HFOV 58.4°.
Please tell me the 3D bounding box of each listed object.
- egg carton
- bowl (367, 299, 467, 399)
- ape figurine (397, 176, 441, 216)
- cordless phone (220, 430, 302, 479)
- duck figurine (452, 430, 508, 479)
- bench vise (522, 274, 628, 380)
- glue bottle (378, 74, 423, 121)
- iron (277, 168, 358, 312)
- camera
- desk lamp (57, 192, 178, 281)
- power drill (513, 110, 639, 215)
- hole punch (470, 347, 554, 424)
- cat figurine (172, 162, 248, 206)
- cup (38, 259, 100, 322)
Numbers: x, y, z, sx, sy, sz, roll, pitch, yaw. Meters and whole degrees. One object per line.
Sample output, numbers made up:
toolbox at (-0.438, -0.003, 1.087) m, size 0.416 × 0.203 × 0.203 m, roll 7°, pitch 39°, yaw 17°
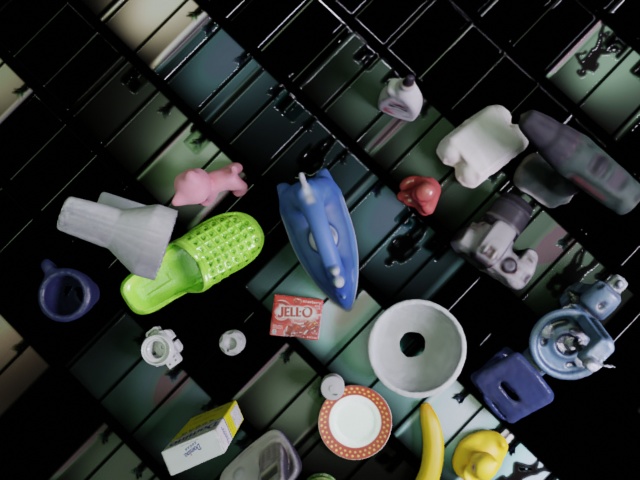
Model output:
egg carton at (0.288, -0.169, 1.020) m, size 0.150 × 0.069 × 0.107 m, roll -39°, pitch 86°, yaw -1°
bowl at (0.164, 0.185, 0.998) m, size 0.167 × 0.075 × 0.167 m, roll 0°, pitch 86°, yaw 1°
ape figurine at (0.180, -0.082, 1.005) m, size 0.076 × 0.092 × 0.078 m, roll -21°, pitch 86°, yaw 0°
cordless phone at (-0.103, 0.400, 0.935) m, size 0.147 × 0.185 × 0.094 m, roll -43°, pitch 86°, yaw -1°
duck figurine at (0.280, 0.377, 0.977) m, size 0.104 × 0.086 × 0.077 m, roll -37°, pitch 86°, yaw -1°
bench vise at (0.420, 0.136, 0.922) m, size 0.121 × 0.220 × 0.207 m, roll 23°, pitch 87°, yaw 3°
glue bottle at (0.142, -0.249, 0.976) m, size 0.078 × 0.173 × 0.037 m, roll 17°, pitch 87°, yaw 3°
iron at (0.009, 0.004, 0.979) m, size 0.118 × 0.141 × 0.258 m, roll -20°, pitch 86°, yaw 0°
camera at (0.323, -0.004, 0.993) m, size 0.143 × 0.101 × 0.137 m, roll 35°, pitch 88°, yaw 3°
desk lamp at (-0.323, -0.014, 0.951) m, size 0.203 × 0.213 × 0.118 m, roll 18°, pitch 87°, yaw 3°
power drill at (0.399, -0.118, 0.945) m, size 0.229 × 0.208 × 0.076 m, roll 33°, pitch 88°, yaw 3°
hole punch at (0.328, 0.253, 0.981) m, size 0.101 × 0.091 × 0.108 m, roll -40°, pitch 86°, yaw -1°
cat figurine at (-0.198, -0.101, 1.002) m, size 0.128 × 0.118 × 0.067 m, roll -20°, pitch 86°, yaw 0°
cup at (-0.438, 0.085, 1.007) m, size 0.091 × 0.095 × 0.118 m, roll -36°, pitch 86°, yaw -1°
